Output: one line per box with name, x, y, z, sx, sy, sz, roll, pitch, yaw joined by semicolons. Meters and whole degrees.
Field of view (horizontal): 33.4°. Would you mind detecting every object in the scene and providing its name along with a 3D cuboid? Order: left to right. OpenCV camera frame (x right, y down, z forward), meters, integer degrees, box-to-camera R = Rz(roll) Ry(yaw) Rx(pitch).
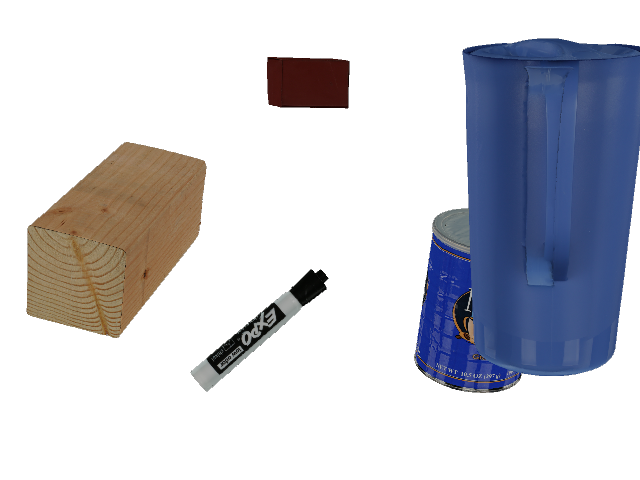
wood block;-0.184;-0.008;0.992;0.090;0.091;0.206;14;28;8
marker;-0.042;0.063;0.776;0.121;0.020;0.020;-40;5;-6
foam brick;-0.013;-0.168;1.139;0.078;0.051;0.053;-2;12;-19
coffee can;0.145;0.054;0.981;0.103;0.140;0.103;5;23;-2
pitcher;0.168;-0.025;0.789;0.149;0.243;0.145;-10;17;-29
